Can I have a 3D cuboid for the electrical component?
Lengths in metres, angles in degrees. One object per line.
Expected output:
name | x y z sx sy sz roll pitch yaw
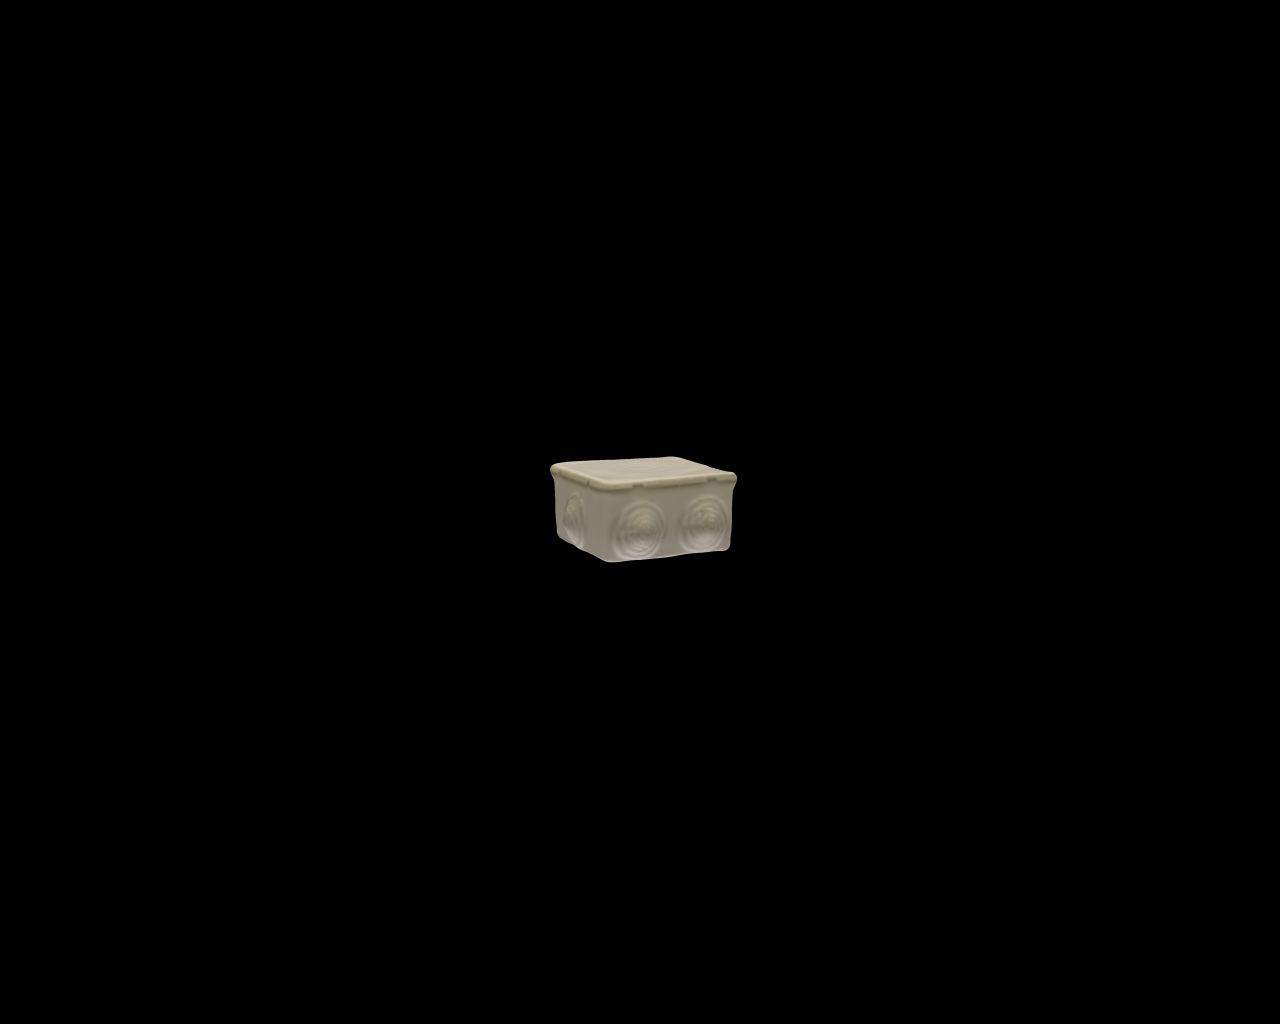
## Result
electrical component | 0.001 -0.003 0.650 0.100 0.048 0.100 -5 12 -24
